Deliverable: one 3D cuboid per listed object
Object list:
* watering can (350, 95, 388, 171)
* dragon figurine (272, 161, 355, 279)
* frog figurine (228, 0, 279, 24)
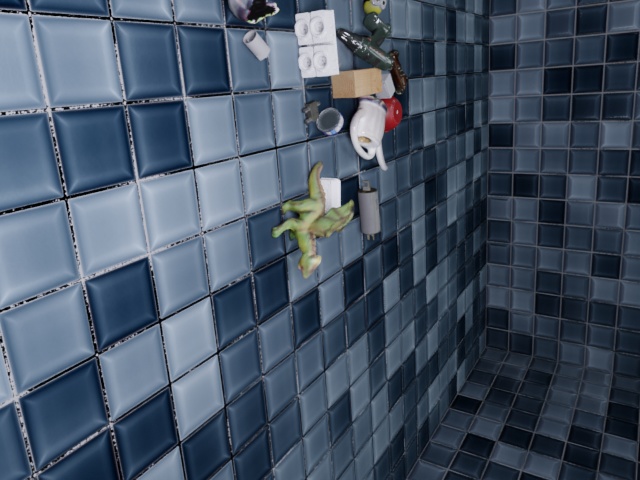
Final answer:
[{"bbox_3d":[0.197,-0.401,1.929,0.344,0.104,0.226,26,74,-60],"label":"watering can"},{"bbox_3d":[0.005,-0.078,1.548,0.120,0.243,0.417,46,59,-45],"label":"dragon figurine"},{"bbox_3d":[-0.187,-0.640,1.310,0.138,0.121,0.161,-11,68,-48],"label":"frog figurine"}]
